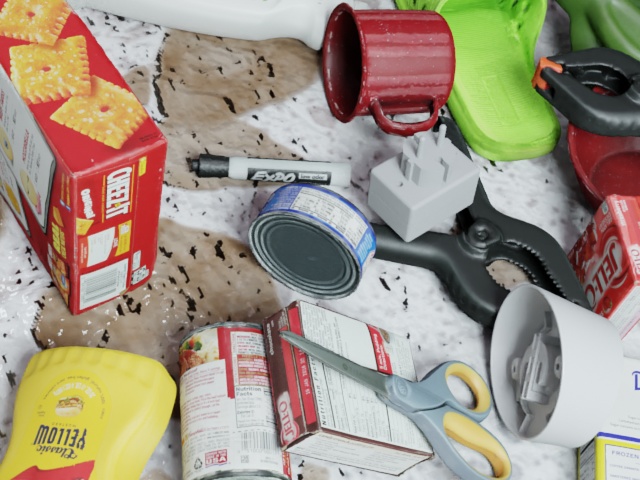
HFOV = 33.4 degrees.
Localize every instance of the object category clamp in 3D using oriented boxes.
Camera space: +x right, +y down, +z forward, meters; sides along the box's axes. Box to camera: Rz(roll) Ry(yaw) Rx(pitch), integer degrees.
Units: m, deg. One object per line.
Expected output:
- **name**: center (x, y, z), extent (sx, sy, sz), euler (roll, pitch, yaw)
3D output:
- **clamp**: center (0.246, -0.097, 0.808), extent (0.171, 0.039, 0.120), euler (7, 50, 2)
- **clamp**: center (0.117, -0.003, 0.793), extent (0.210, 0.036, 0.164), euler (33, 58, 17)

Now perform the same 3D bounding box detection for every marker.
- **marker**: center (-0.037, -0.053, 0.810), extent (0.121, 0.020, 0.020), euler (3, 57, -7)

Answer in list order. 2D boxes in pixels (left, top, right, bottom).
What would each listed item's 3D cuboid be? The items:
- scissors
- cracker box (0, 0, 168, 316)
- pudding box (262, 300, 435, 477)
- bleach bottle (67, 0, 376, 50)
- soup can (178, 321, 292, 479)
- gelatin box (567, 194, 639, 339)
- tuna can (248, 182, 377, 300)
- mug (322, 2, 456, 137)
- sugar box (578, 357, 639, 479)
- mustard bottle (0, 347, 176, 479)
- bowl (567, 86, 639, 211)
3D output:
- **scissors**: center (0.054, 0.086, 0.678), extent (0.201, 0.016, 0.096), euler (41, 35, -21)
- **cracker box**: center (-0.184, -0.081, 0.717), extent (0.072, 0.164, 0.214), euler (-24, 64, -26)
- **pudding box**: center (0.018, 0.095, 0.677), extent (0.113, 0.039, 0.090), euler (21, 48, -40)
- **bleach bottle**: center (-0.079, -0.207, 0.878), extent (0.250, 0.068, 0.102), euler (16, 73, -4)
- **soup can**: center (-0.054, 0.111, 0.670), extent (0.068, 0.068, 0.102), euler (0, 57, -10)
- **gelatin box**: center (0.209, 0.022, 0.760), extent (0.030, 0.089, 0.073), euler (-1, 57, -11)
- **tuna can**: center (-0.005, 0.001, 0.740), extent (0.086, 0.086, 0.033), euler (25, 55, 7)
- **mug**: center (0.058, -0.130, 0.835), extent (0.081, 0.093, 0.117), euler (-4, 56, -19)
- **sugar box**: center (0.217, 0.165, 0.694), extent (0.093, 0.048, 0.176), euler (12, 52, -1)
- **mustard bottle**: center (-0.154, 0.158, 0.626), extent (0.096, 0.058, 0.191), euler (3, 56, 15)
- **bowl**: center (0.264, -0.052, 0.838), extent (0.162, 0.055, 0.162), euler (4, 56, -7)
